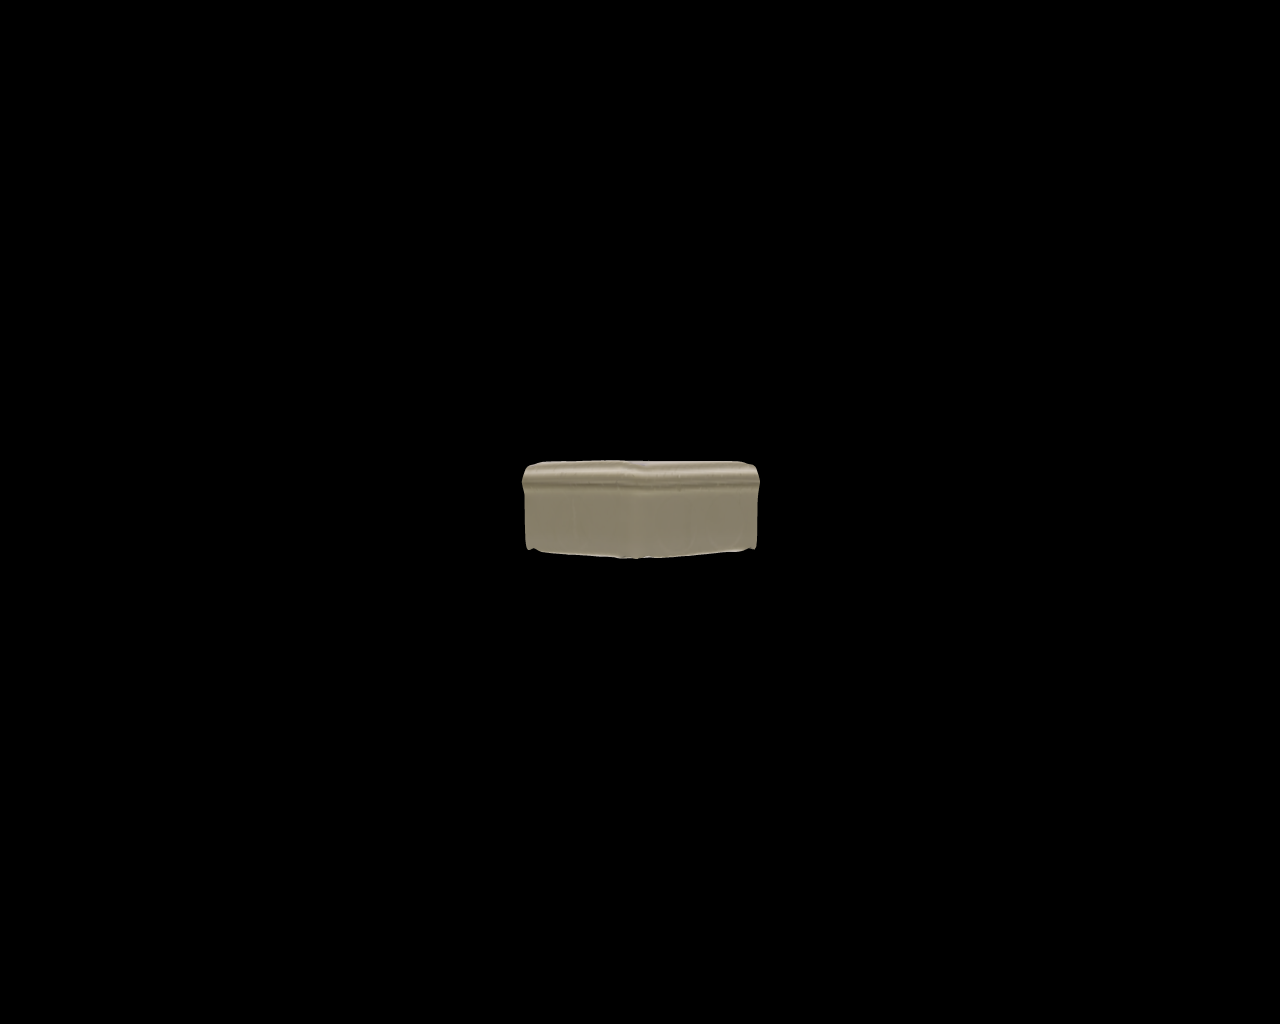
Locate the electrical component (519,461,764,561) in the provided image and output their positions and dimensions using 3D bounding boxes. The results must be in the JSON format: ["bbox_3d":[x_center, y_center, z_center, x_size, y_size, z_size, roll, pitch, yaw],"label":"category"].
[{"bbox_3d":[0.001,-0.003,0.650,0.109,0.056,0.108,-2,3,-43],"label":"electrical component"}]
